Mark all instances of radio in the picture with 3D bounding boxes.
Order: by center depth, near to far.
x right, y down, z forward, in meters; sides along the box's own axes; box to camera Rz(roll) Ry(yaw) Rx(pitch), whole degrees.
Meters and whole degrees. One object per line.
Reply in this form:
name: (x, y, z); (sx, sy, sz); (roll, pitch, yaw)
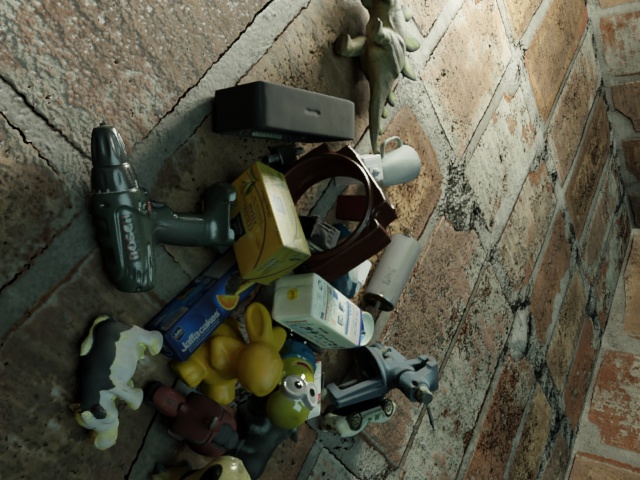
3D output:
radio: (-0.057, -0.206, 0.901); (0.229, 0.131, 0.073); (-2, 95, -48)

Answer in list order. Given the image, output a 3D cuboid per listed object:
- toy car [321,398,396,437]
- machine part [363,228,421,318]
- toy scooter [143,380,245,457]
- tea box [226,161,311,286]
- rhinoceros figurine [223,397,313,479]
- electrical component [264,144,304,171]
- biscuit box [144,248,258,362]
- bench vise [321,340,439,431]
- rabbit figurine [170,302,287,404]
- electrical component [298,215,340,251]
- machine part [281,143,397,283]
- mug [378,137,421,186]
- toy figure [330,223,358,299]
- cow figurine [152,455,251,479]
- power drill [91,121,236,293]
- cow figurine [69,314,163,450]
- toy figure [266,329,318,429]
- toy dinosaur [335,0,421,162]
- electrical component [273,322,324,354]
toy car: (0.085, 0.372, 1.148); (0.201, 0.074, 0.056); (1, 89, -48)
machine part: (0.164, 0.072, 1.210); (0.079, 0.079, 0.243); (52, 57, -37)
toy scooter: (-0.172, 0.277, 0.808); (0.183, 0.135, 0.075); (53, 54, -38)
tea box: (-0.089, -0.026, 0.847); (0.068, 0.098, 0.170); (21, 39, -49)
rhinoceros figurine: (-0.089, 0.321, 0.922); (0.190, 0.112, 0.073); (-50, 124, -33)
electrical component: (-0.060, -0.139, 0.978); (0.094, 0.021, 0.063); (-24, 100, -46)
biscuit box: (-0.176, 0.096, 0.845); (0.203, 0.059, 0.062); (-48, 126, -35)
bench vise: (0.116, 0.295, 1.105); (0.241, 0.224, 0.128); (-14, 120, -20)
rabbit figurine: (-0.117, 0.186, 0.836); (0.162, 0.173, 0.121); (-51, 124, -28)
electrical component: (-0.002, -0.003, 1.021); (0.119, 0.075, 0.047); (32, 71, -41)
machine part: (0.009, -0.047, 0.908); (0.201, 0.201, 0.087); (61, 8, 28)
mug: (0.158, -0.167, 1.186); (0.107, 0.081, 0.109); (-28, 119, -33)
toy figure: (0.049, 0.041, 1.088); (0.064, 0.058, 0.154); (64, 27, -80)
cow figurine: (-0.178, 0.369, 0.781); (0.085, 0.195, 0.127); (18, 45, -43)
power drill: (-0.221, -0.047, 0.771); (0.207, 0.086, 0.231); (-8, 100, -51)
cow figurine: (-0.288, 0.190, 0.721); (0.098, 0.068, 0.167); (32, 66, -39)
toy figure: (-0.046, 0.230, 0.892); (0.082, 0.180, 0.089); (11, 114, -10)
toy dinosaur: (0.132, -0.392, 1.121); (0.198, 0.105, 0.471); (20, 80, -49)
electrical component: (-0.014, 0.150, 1.033); (0.134, 0.058, 0.115); (49, 60, -39)
